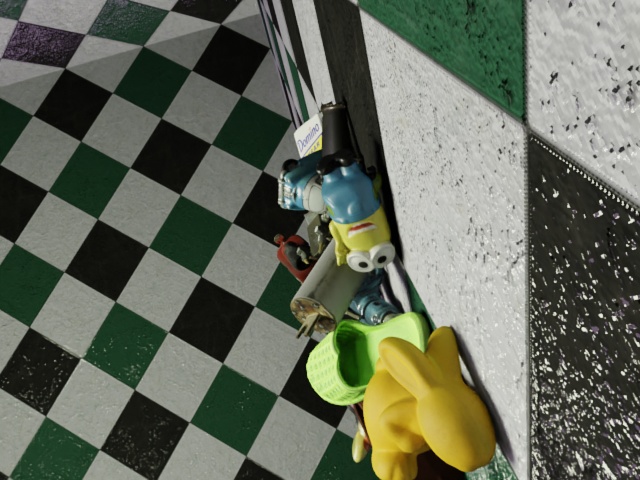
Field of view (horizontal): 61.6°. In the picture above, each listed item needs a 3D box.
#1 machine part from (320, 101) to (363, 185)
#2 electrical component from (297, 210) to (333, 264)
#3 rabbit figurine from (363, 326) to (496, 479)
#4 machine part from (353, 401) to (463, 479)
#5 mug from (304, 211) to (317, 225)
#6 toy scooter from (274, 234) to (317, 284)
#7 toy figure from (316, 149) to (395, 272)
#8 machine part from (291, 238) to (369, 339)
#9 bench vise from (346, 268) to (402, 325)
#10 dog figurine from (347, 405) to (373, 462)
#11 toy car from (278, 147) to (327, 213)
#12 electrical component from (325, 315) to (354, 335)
[{"bbox_3d":[0.027,-0.152,0.861,0.039,0.084,0.138,-5,-93,-66],"label":"machine part"},{"bbox_3d":[-0.003,-0.003,0.906,0.102,0.045,0.078,-40,56,56],"label":"electrical component"},{"bbox_3d":[0.122,0.174,0.561,0.173,0.122,0.162,161,102,-75],"label":"rabbit figurine"},{"bbox_3d":[0.129,0.312,0.854,0.201,0.087,0.201,62,169,5],"label":"machine part"},{"bbox_3d":[0.034,-0.031,1.057,0.110,0.107,0.080,-121,6,-70],"label":"mug"},{"bbox_3d":[-0.031,0.046,1.072,0.135,0.075,0.183,39,174,48],"label":"toy scooter"},{"bbox_3d":[0.054,-0.039,0.730,0.089,0.082,0.180,-53,-52,-46],"label":"toy figure"},{"bbox_3d":[0.028,0.052,0.809,0.243,0.079,0.079,-57,-33,-36],"label":"machine part"},{"bbox_3d":[0.066,0.073,0.947,0.224,0.129,0.240,-123,12,-75],"label":"bench vise"},{"bbox_3d":[0.083,0.296,1.016,0.191,0.108,0.219,47,-150,-47],"label":"dog figurine"},{"bbox_3d":[0.009,-0.098,0.929,0.103,0.161,0.109,37,136,34],"label":"toy car"},{"bbox_3d":[0.079,0.169,1.133,0.114,0.134,0.058,-62,10,12],"label":"electrical component"}]
